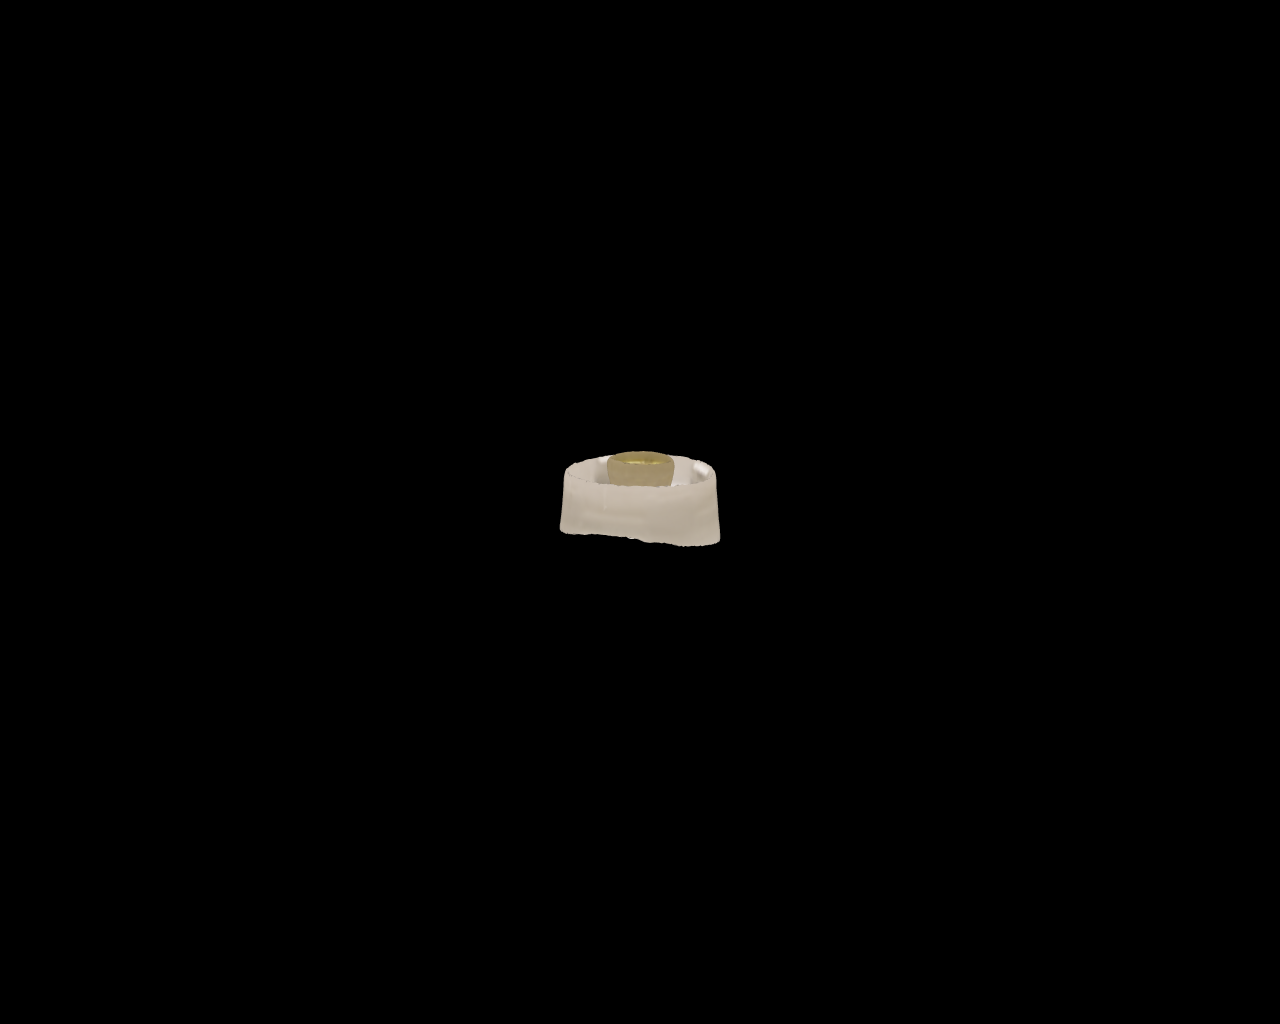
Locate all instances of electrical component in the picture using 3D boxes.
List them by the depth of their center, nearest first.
[{"bbox_3d":[0.001,-0.003,0.650,0.099,0.064,0.099,0,15,0],"label":"electrical component"}]
